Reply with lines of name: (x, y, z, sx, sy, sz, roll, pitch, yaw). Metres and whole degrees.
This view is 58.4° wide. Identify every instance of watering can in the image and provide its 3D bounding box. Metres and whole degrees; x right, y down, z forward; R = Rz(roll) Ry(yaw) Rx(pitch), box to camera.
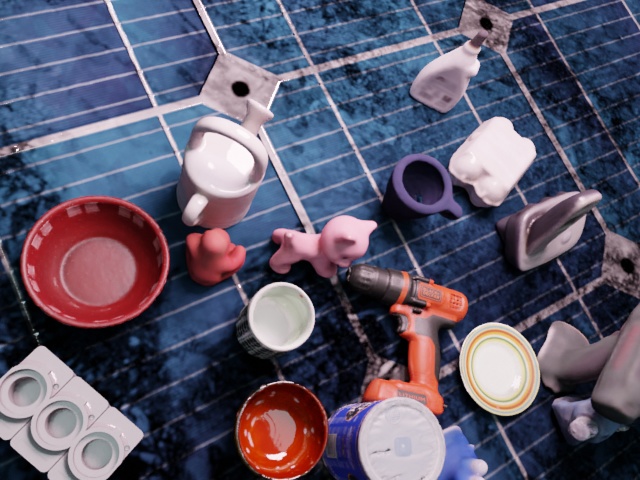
watering can: (-0.116, -0.098, 0.702, 0.101, 0.193, 0.173, 10, 69, -15)

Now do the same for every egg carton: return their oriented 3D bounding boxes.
egg carton: (0.273, -0.126, 0.912, 0.107, 0.069, 0.150, 43, 64, -1)

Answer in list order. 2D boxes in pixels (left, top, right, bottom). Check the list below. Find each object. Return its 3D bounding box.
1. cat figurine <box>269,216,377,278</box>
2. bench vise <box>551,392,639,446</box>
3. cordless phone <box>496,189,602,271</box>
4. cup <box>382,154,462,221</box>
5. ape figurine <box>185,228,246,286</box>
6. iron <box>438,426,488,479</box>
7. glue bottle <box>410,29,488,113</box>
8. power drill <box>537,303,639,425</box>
cat figurine: (0.007, 0.003, 0.752, 0.128, 0.117, 0.067, 4, 71, -17)
bench vise: (0.441, 0.228, 0.765, 0.208, 0.219, 0.121, -35, 85, -25)
cordless phone: (0.366, -0.032, 0.847, 0.148, 0.184, 0.094, -24, 81, -24)
cup: (0.142, -0.058, 0.831, 0.118, 0.094, 0.092, 36, 65, -4)
ape figurine: (-0.132, 0.014, 0.715, 0.078, 0.092, 0.076, 35, 65, -4)
iron: (0.138, 0.330, 0.671, 0.119, 0.141, 0.259, 36, 65, -4)
glue bottle: (0.207, -0.264, 0.879, 0.078, 0.173, 0.037, 26, 66, -8)
power drill: (0.402, 0.143, 0.787, 0.075, 0.208, 0.230, 35, 65, -4)
